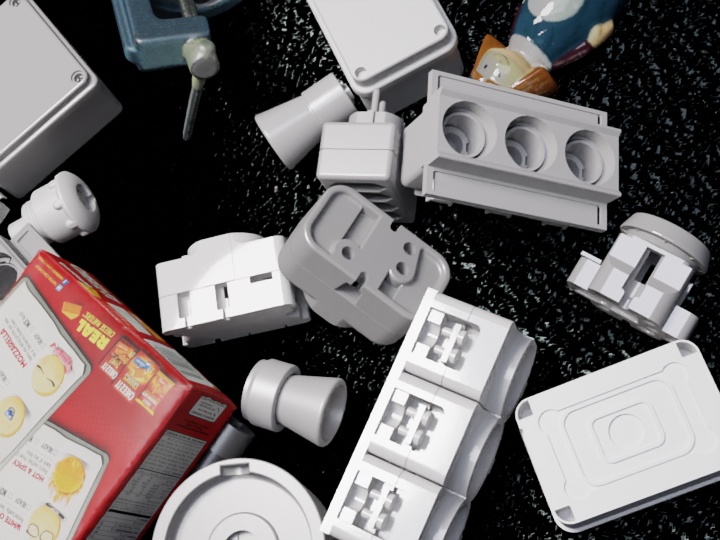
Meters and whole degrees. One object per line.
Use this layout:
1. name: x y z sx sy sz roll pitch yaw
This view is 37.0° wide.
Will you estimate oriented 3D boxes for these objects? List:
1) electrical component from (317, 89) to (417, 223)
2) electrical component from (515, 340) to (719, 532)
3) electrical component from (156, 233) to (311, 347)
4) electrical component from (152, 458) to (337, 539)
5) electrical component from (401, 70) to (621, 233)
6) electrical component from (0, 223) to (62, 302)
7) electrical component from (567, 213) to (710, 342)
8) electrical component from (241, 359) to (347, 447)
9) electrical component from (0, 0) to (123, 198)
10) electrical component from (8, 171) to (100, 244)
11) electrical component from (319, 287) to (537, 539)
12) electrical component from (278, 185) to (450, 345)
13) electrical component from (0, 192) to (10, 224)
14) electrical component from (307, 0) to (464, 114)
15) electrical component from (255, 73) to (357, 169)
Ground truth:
1. electrical component: 0.009 -0.080 0.702 0.047 0.083 0.075 3 74 15
2. electrical component: 0.155 0.097 0.624 0.113 0.057 0.078 -22 69 7
3. electrical component: -0.085 0.011 0.716 0.089 0.050 0.055 -13 71 10
4. electrical component: -0.065 0.172 0.654 0.108 0.060 0.108 -4 72 13
5. electrical component: 0.091 -0.068 0.662 0.121 0.063 0.078 10 73 -19
6. electrical component: -0.240 0.014 0.747 0.081 0.064 0.042 -45 66 -3
7. electrical component: 0.174 0.003 0.649 0.078 0.058 0.057 30 85 21
8. electrical component: -0.042 0.084 0.685 0.055 0.045 0.045 14 77 18
9. electrical component: -0.253 -0.129 0.800 0.109 0.056 0.108 -41 68 -1
10. electrical component: -0.222 -0.038 0.770 0.062 0.048 0.048 -26 68 12
11. electrical component: 0.046 0.099 0.633 0.062 0.089 0.150 21 79 19
12. electrical component: 0.000 0.000 0.676 0.095 0.059 0.053 36 57 -7
13. electrical component: -0.317 -0.056 0.778 0.121 0.079 0.063 37 95 21
14. electrical component: 0.014 -0.173 0.745 0.078 0.057 0.113 -27 68 5
15. electrical component: -0.034 -0.105 0.742 0.065 0.044 0.044 -34 68 3
